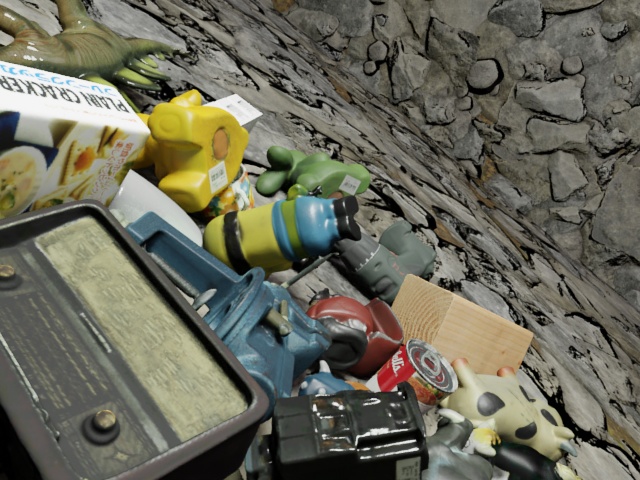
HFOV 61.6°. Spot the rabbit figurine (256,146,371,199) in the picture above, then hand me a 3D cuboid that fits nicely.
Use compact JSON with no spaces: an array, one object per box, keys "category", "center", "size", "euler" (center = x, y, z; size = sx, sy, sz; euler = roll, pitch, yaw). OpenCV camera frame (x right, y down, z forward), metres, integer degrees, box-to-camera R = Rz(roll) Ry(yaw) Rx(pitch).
[{"category":"rabbit figurine","center":[-0.031,-0.096,0.900],"size":[0.159,0.121,0.170],"euler":[6,21,-40]}]

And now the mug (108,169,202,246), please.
[{"category":"mug","center":[-0.180,-0.016,0.556],"size":[0.107,0.081,0.110],"euler":[37,5,-30]}]

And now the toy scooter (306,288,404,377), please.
[{"category":"toy scooter","center":[0.050,0.109,0.656],"size":[0.183,0.075,0.135],"euler":[30,25,-27]}]

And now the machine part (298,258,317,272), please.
[{"category":"machine part","center":[-0.065,-0.005,0.741],"size":[0.139,0.039,0.084],"euler":[33,16,-9]}]

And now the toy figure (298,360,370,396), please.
[{"category":"toy figure","center":[0.026,0.158,0.483],"size":[0.154,0.058,0.064],"euler":[57,23,-52]}]

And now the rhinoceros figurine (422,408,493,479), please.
[{"category":"rhinoceros figurine","center":[0.108,0.237,0.502],"size":[0.112,0.073,0.190],"euler":[25,29,23]}]

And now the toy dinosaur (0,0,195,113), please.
[{"category":"toy dinosaur","center":[-0.317,-0.248,0.739],"size":[0.198,0.105,0.471],"euler":[42,32,-12]}]

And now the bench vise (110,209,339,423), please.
[{"category":"bench vise","center":[-0.092,0.052,0.496],"size":[0.240,0.129,0.224],"euler":[42,24,-11]}]

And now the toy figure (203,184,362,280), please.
[{"category":"toy figure","center":[-0.047,-0.011,0.612],"size":[0.089,0.180,0.082],"euler":[49,34,-51]}]

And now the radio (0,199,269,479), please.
[{"category":"radio","center":[-0.156,0.074,0.355],"size":[0.230,0.073,0.131],"euler":[41,39,26]}]

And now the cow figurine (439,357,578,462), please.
[{"category":"cow figurine","center":[0.250,0.234,0.706],"size":[0.195,0.085,0.127],"euler":[19,34,-31]}]

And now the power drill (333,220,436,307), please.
[{"category":"power drill","center":[0.114,0.028,0.874],"size":[0.232,0.086,0.207],"euler":[47,19,4]}]

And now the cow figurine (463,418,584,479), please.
[{"category":"cow figurine","center":[0.211,0.256,0.596],"size":[0.167,0.098,0.068],"euler":[39,30,-1]}]

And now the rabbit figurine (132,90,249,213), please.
[{"category":"rabbit figurine","center":[-0.184,-0.123,0.645],"size":[0.173,0.121,0.162],"euler":[4,37,20]}]

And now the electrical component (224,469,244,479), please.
[{"category":"electrical component","center":[-0.090,0.166,0.386],"size":[0.078,0.045,0.102],"euler":[15,33,-40]}]

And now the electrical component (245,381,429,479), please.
[{"category":"electrical component","center":[0.012,0.172,0.411],"size":[0.134,0.114,0.058],"euler":[-6,33,-4]}]

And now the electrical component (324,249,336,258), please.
[{"category":"electrical component","center":[-0.002,-0.003,0.845],"size":[0.094,0.021,0.063],"euler":[19,30,-37]}]
